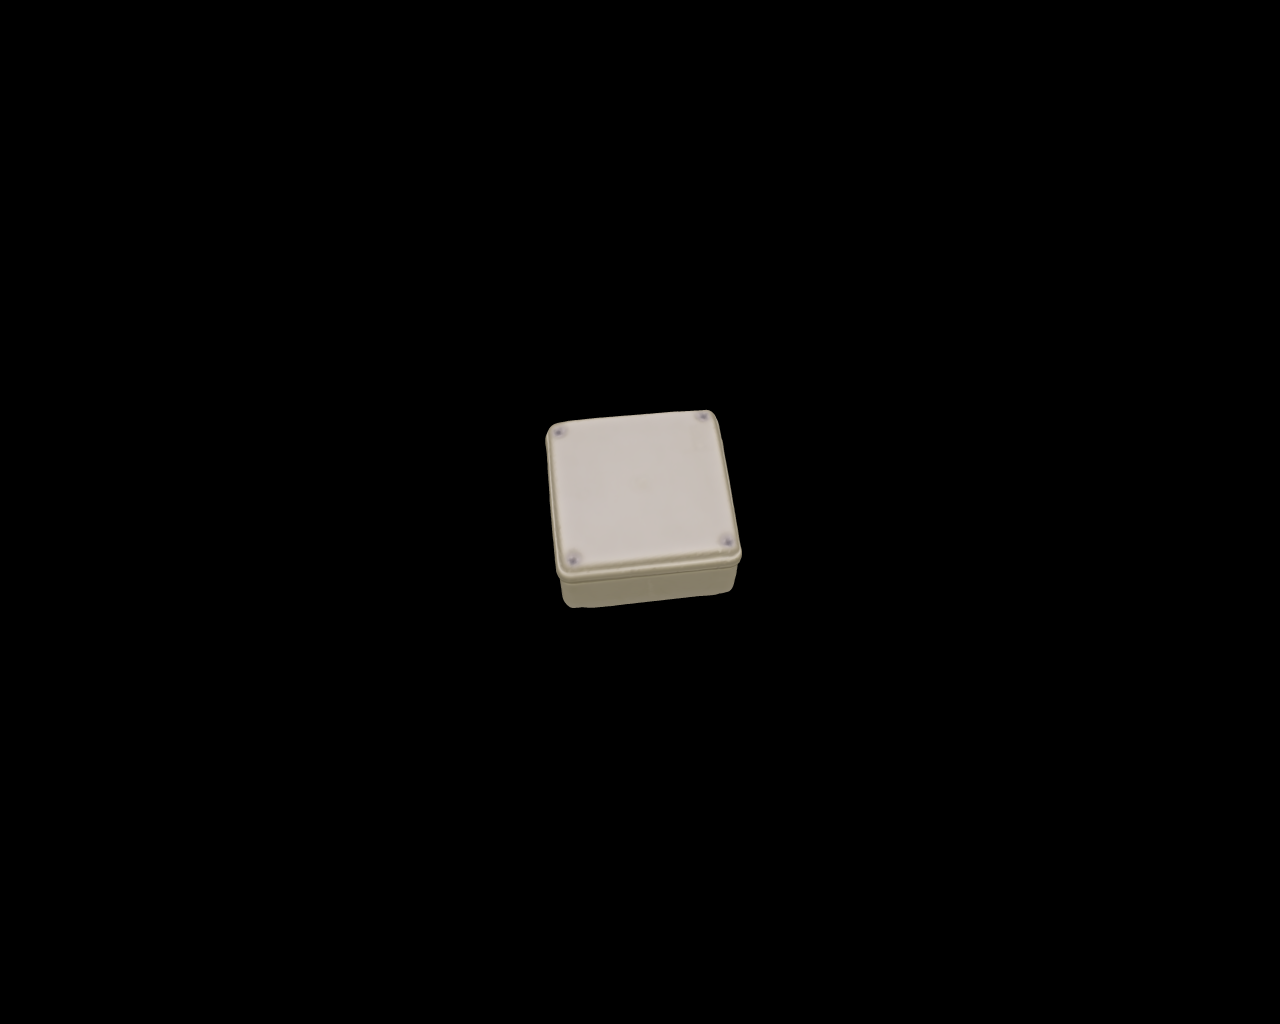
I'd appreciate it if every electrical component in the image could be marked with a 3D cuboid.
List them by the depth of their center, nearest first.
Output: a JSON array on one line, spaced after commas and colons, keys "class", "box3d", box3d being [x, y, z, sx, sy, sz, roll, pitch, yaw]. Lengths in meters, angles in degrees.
[{"class": "electrical component", "box3d": [0.001, -0.003, 0.650, 0.109, 0.109, 0.056, -5, -31, -3]}]
